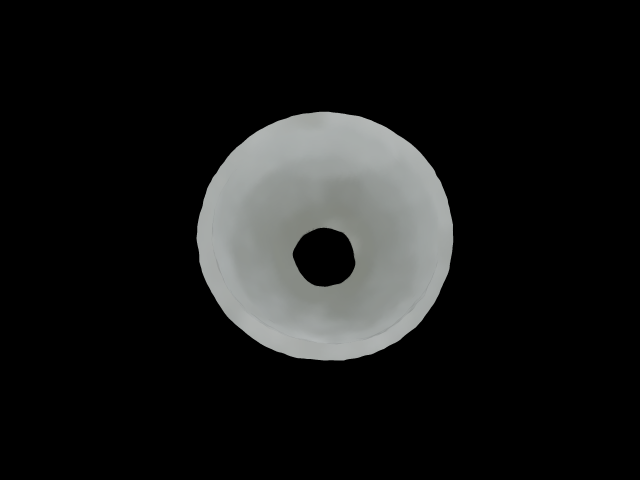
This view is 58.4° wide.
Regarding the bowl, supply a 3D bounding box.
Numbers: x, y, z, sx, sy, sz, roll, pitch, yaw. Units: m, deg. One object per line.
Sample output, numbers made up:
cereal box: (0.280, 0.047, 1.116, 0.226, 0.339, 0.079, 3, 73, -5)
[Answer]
bowl: (0.004, 0.001, 0.400, 0.167, 0.075, 0.167, 0, 75, 0)
